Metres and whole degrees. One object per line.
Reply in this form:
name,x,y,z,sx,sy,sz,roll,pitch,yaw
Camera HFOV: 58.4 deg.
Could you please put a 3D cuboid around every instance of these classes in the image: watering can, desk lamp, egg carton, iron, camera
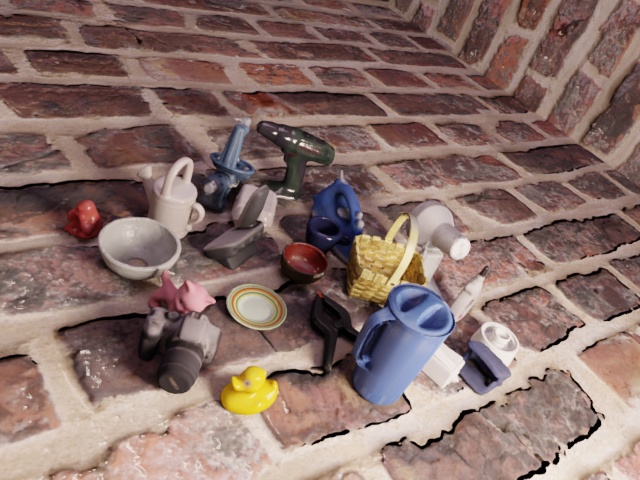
watering can,-0.336,-0.106,1.293,0.173,0.194,0.101,17,36,-8
desk lamp,0.285,0.036,1.433,0.118,0.213,0.203,3,40,-25
egg carton,-0.167,-0.081,1.461,0.107,0.069,0.150,16,36,-9
iron,0.070,-0.062,1.503,0.119,0.141,0.257,2,41,-26
camera,-0.258,0.196,1.031,0.143,0.101,0.137,18,36,-7

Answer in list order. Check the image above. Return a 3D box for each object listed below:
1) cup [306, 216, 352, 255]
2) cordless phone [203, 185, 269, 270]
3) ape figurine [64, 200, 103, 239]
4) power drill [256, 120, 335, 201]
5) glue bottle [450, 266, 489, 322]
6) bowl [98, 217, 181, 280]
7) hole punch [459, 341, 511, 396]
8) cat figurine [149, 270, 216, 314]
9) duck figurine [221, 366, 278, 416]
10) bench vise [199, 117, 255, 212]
cup,0.013,0.005,1.427,0.118,0.095,0.092,21,36,-3
cordless phone,-0.181,-0.038,1.299,0.094,0.185,0.148,30,36,10
ape figurine,-0.500,-0.048,1.218,0.076,0.092,0.077,-2,42,-30
power drill,-0.083,-0.213,1.555,0.230,0.208,0.075,6,39,-22
glue bottle,0.366,0.127,1.396,0.037,0.173,0.078,40,39,22
bowl,-0.380,0.030,1.199,0.168,0.074,0.167,15,37,-11
hole punch,0.370,0.274,1.281,0.101,0.091,0.108,-12,48,-38
cat figurine,-0.269,0.109,1.121,0.127,0.117,0.067,37,38,19
duck figurine,-0.121,0.262,1.034,0.105,0.086,0.077,1,41,-27
bench vise,-0.220,-0.189,1.440,0.122,0.219,0.207,14,37,-12
